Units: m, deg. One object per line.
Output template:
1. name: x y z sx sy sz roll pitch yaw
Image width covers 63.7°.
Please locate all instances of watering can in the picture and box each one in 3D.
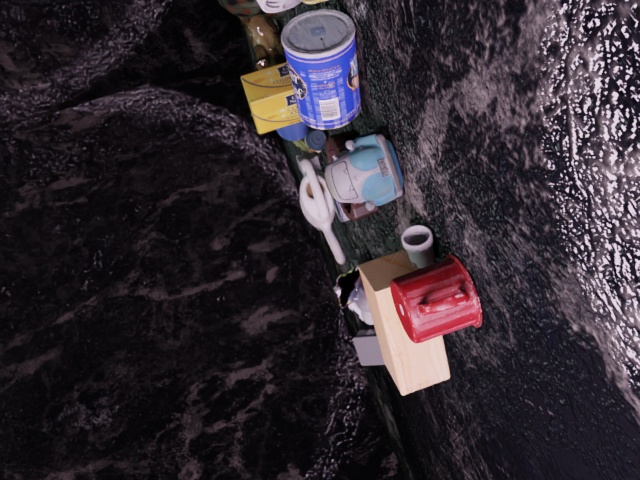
1. watering can: 0.005 -0.079 1.567 0.222 0.104 0.351 86 165 -79

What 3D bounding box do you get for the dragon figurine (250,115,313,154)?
1. dragon figurine: -0.100 -0.366 1.604 0.243 0.122 0.410 40 -176 2

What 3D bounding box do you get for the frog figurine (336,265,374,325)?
1. frog figurine: 0.123 0.132 1.174 0.158 0.122 0.139 34 -177 -24
